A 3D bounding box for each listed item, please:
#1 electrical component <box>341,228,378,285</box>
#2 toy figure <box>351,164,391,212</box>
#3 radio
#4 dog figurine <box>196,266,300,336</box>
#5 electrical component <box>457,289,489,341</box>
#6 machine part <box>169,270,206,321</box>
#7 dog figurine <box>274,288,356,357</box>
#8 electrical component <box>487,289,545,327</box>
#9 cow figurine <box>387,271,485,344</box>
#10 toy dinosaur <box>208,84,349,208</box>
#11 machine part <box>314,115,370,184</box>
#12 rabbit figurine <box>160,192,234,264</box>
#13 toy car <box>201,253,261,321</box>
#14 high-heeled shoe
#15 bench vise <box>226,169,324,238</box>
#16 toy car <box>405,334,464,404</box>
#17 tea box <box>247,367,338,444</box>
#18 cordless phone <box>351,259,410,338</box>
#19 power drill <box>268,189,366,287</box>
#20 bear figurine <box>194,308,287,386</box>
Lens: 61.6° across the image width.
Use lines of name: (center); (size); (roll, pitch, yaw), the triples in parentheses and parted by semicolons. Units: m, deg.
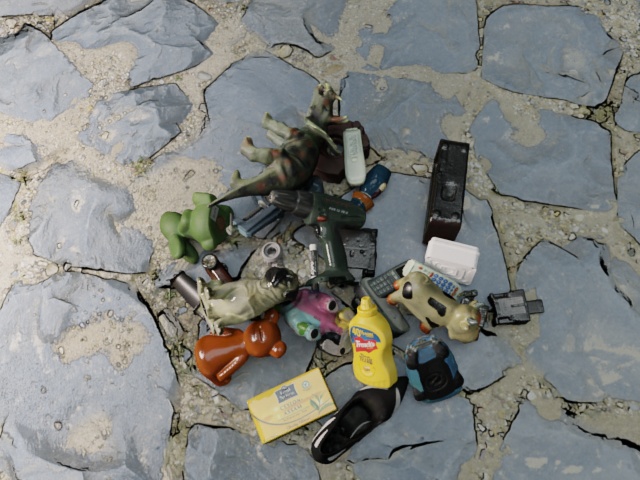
electrical component: (0.075, 0.038, 1.245); (0.115, 0.058, 0.134); (2, 69, 8)
toy figure: (0.115, -0.111, 1.296); (0.057, 0.064, 0.154); (39, 80, -21)
radio: (0.291, -0.109, 1.238); (0.073, 0.131, 0.229); (8, 71, 7)
dog figurine: (-0.150, 0.113, 1.130); (0.190, 0.172, 0.121); (-17, 108, -23)
electrical component: (0.329, 0.160, 1.180); (0.078, 0.045, 0.102); (24, 74, 15)
machine part: (-0.292, 0.125, 1.260); (0.139, 0.039, 0.084); (34, 84, 14)
dog figurine: (-0.035, 0.160, 1.193); (0.219, 0.191, 0.108); (19, 72, 48)
electrical component: (0.433, 0.149, 1.174); (0.119, 0.047, 0.075); (-4, 70, 6)
cow figurine: (0.251, 0.139, 1.114); (0.195, 0.127, 0.085); (41, 50, -2)
toy dinosaur: (-0.072, -0.177, 1.206); (0.192, 0.131, 0.405); (22, 60, 10)
machine part: (0.037, -0.230, 1.350); (0.179, 0.056, 0.179); (-2, 70, 6)
rabbit figurine: (-0.309, -0.024, 1.295); (0.170, 0.121, 0.159); (-3, 76, 24)
toy car: (-0.205, 0.113, 1.228); (0.053, 0.089, 0.202); (-37, 72, -8)
high-heeled shoe: (0.084, 0.351, 1.080); (0.249, 0.145, 0.086); (-41, 72, -8)
bench vise: (-0.108, -0.074, 1.261); (0.224, 0.128, 0.240); (38, 60, 25)
toy car: (0.225, 0.255, 1.120); (0.109, 0.161, 0.103); (-24, 26, 5)
tea box: (-0.057, 0.350, 1.136); (0.170, 0.068, 0.098); (-26, 70, -3)
cordless phone: (0.176, 0.129, 1.198); (0.184, 0.088, 0.147); (-27, 68, -25)
power drill: (-0.002, -0.003, 1.158); (0.232, 0.086, 0.207); (2, 72, -32)
bear figurine: (-0.164, 0.228, 1.154); (0.196, 0.131, 0.120); (-20, 69, 0)
